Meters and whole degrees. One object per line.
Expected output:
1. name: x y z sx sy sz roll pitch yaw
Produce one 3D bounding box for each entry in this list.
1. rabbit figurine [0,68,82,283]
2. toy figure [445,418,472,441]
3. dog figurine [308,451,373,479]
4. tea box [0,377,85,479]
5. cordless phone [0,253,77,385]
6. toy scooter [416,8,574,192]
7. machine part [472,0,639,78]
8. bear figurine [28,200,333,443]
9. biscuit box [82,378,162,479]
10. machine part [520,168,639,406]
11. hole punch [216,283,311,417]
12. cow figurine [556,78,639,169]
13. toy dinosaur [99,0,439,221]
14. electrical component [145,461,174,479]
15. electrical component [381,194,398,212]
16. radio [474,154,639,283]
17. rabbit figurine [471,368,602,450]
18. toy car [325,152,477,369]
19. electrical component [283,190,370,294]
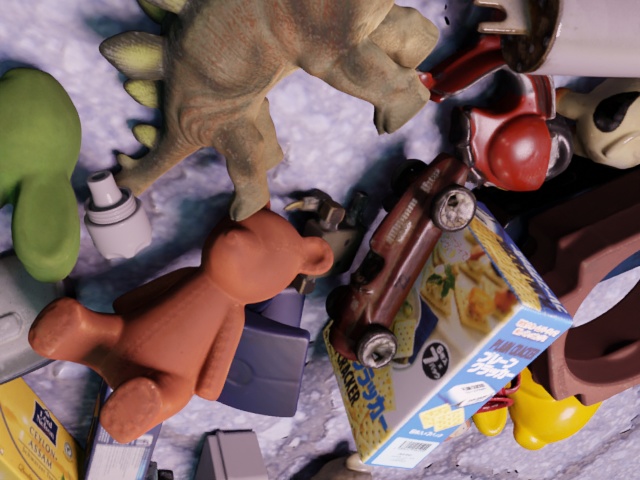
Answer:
1. rabbit figurine: -0.223 -0.038 0.346 0.170 0.121 0.159 -44 98 -20
2. toy figure: 0.139 0.237 0.689 0.154 0.058 0.064 -17 163 -9
3. dog figurine: -0.028 0.347 0.684 0.191 0.121 0.172 3 87 0
4. tea box: -0.290 0.202 0.498 0.068 0.098 0.169 -21 126 -5
5. cordless phone: -0.283 0.025 0.411 0.147 0.089 0.184 -22 106 -4
6. toy scooter: 0.144 -0.114 0.460 0.135 0.075 0.183 -18 121 -8
7. machine part: 0.224 -0.154 0.383 0.243 0.079 0.079 -1 121 -11
8. bear figurine: -0.090 0.042 0.413 0.196 0.120 0.132 -46 163 -4
9. biscuit box: -0.186 0.161 0.527 0.059 0.063 0.202 12 116 -23
10. machine part: 0.280 0.046 0.508 0.201 0.087 0.201 -24 126 -3
11. hole punch: -0.069 0.106 0.520 0.116 0.092 0.142 1 124 -15
12. cow figurine: 0.326 -0.130 0.478 0.195 0.127 0.085 -29 128 3
13. toy dinosaur: -0.010 -0.156 0.332 0.471 0.105 0.198 -34 123 23
14. electrical component: -0.229 0.306 0.607 0.115 0.058 0.134 15 114 -28
15. electrical component: 0.108 -0.039 0.525 0.094 0.021 0.063 -26 125 -2
16. radio: 0.268 -0.018 0.562 0.230 0.073 0.130 -21 124 -7
17. rabbit figurine: 0.226 0.151 0.635 0.162 0.122 0.173 -41 103 -4
18. toy car: 0.062 0.016 0.469 0.053 0.089 0.202 18 109 -24
19. electrical component: -0.001 0.000 0.503 0.078 0.045 0.102 -16 133 -44
